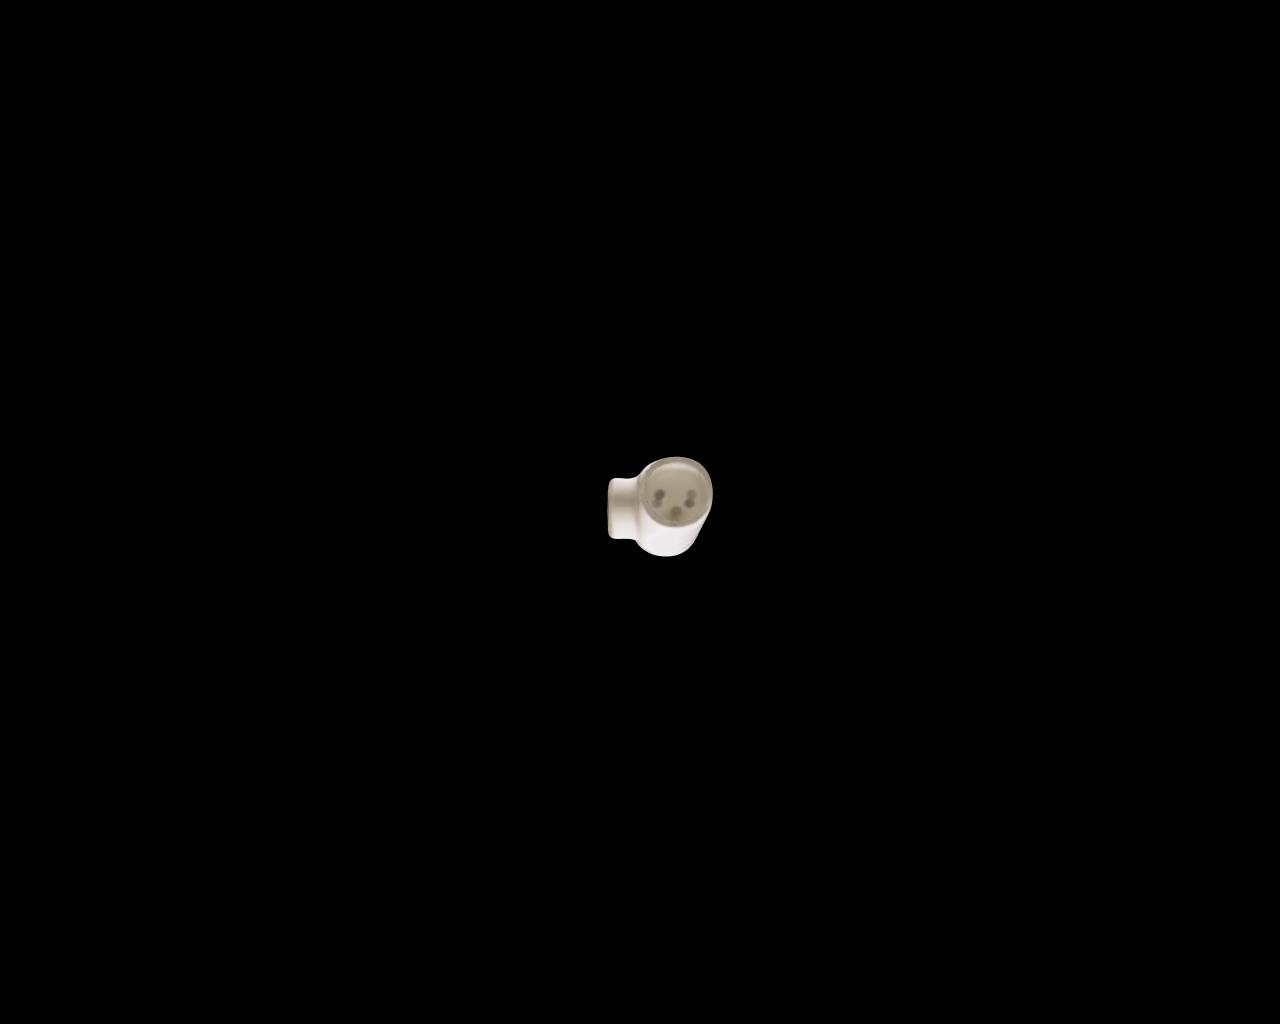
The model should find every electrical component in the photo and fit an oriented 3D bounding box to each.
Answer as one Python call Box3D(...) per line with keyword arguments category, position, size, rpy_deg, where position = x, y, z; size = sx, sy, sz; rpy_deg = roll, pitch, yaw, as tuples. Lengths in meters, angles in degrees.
Box3D(category="electrical component", position=(0.001, -0.003, 0.650), size=(0.079, 0.044, 0.077), rpy_deg=(1, -15, -4))
